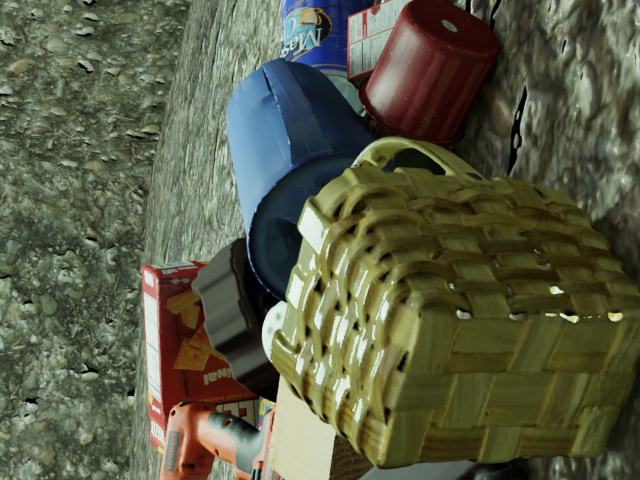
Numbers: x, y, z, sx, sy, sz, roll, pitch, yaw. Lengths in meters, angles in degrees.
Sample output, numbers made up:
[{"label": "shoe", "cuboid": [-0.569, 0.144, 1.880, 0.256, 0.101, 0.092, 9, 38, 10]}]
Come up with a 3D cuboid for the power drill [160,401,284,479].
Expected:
[{"label": "power drill", "cuboid": [-0.081, 0.241, 1.064, 0.188, 0.057, 0.184, 3, 81, 43]}]

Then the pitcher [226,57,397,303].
[{"label": "pitcher", "cuboid": [-0.012, -0.067, 0.871, 0.149, 0.144, 0.243, -61, 25, 21]}]

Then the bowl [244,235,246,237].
[{"label": "bowl", "cuboid": [-0.072, 0.068, 1.335, 0.162, 0.055, 0.162, 12, -90, -79]}]

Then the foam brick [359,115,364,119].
[{"label": "foam brick", "cuboid": [0.018, -0.098, 1.097, 0.053, 0.078, 0.051, 135, 141, -70]}]

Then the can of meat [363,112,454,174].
[{"label": "can of meat", "cuboid": [0.073, -0.081, 0.917, 0.084, 0.057, 0.102, -107, 28, -54]}]

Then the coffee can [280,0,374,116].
[{"label": "coffee can", "cuboid": [0.008, -0.201, 1.142, 0.103, 0.102, 0.140, 121, 153, -58]}]

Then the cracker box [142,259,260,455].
[{"label": "cracker box", "cuboid": [-0.113, 0.130, 1.226, 0.072, 0.164, 0.214, -161, 68, -66]}]

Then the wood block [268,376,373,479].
[{"label": "wood block", "cuboid": [0.025, 0.167, 0.893, 0.206, 0.090, 0.091, 170, 107, -76]}]

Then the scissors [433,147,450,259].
[{"label": "scissors", "cuboid": [0.093, 0.030, 0.852, 0.096, 0.016, 0.202, -127, 46, -69]}]

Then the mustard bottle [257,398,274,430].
[{"label": "mustard bottle", "cuboid": [-0.037, 0.213, 1.174, 0.096, 0.058, 0.191, -30, 52, 59]}]

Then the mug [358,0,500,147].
[{"label": "mug", "cuboid": [0.092, -0.137, 0.834, 0.117, 0.093, 0.082, -40, -20, -51]}]

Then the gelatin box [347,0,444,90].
[{"label": "gelatin box", "cuboid": [0.067, -0.177, 0.949, 0.089, 0.030, 0.073, -17, 57, 29]}]
